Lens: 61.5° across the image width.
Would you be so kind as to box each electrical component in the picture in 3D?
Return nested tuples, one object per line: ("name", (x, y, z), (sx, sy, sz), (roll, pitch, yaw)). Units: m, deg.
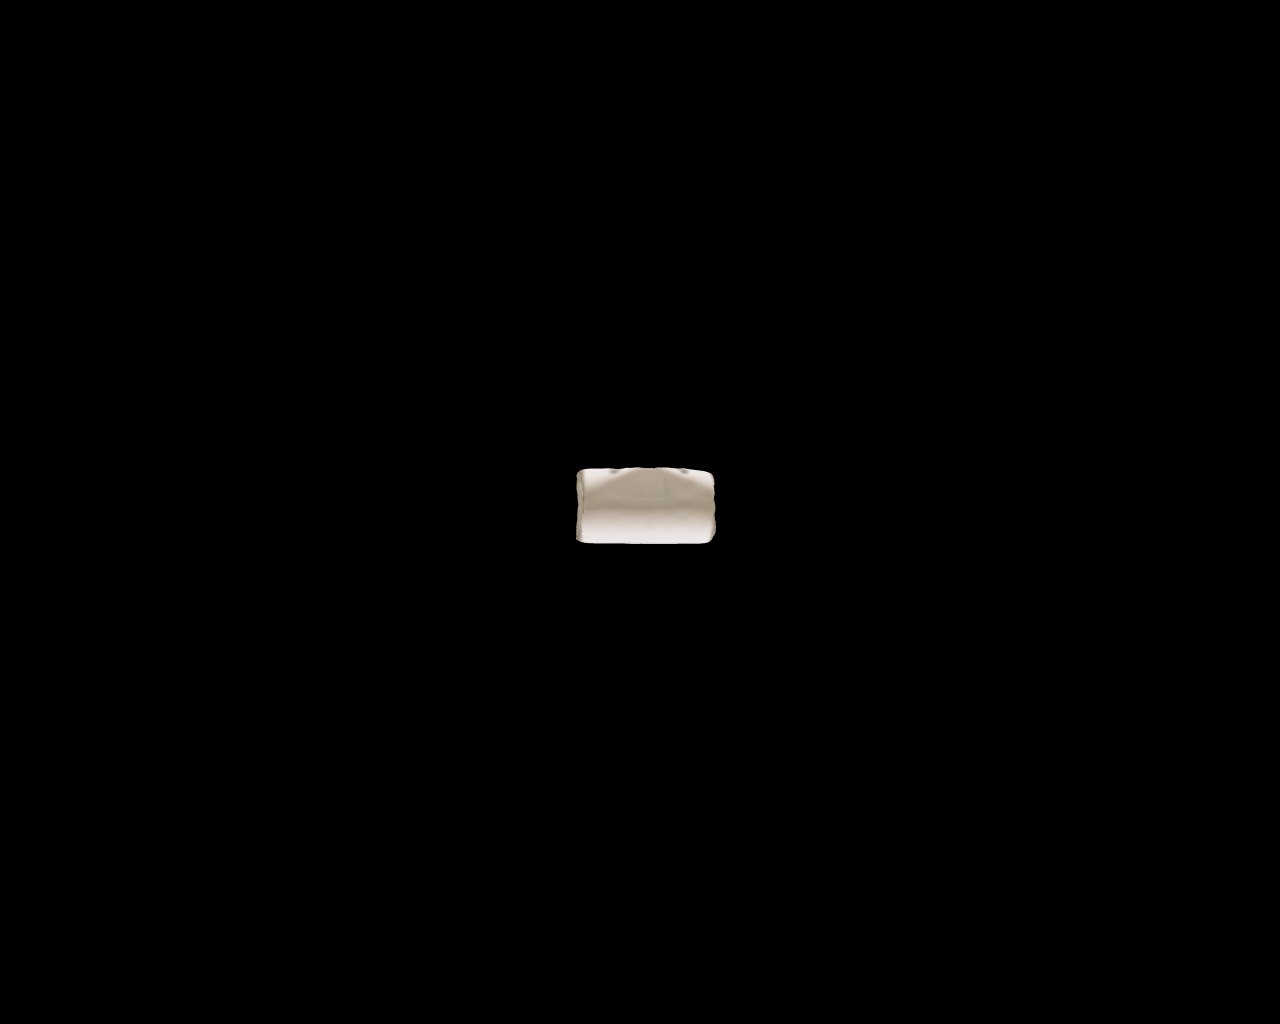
("electrical component", (0.001, -0.003, 0.650), (0.077, 0.044, 0.079), (0, -3, -7))
